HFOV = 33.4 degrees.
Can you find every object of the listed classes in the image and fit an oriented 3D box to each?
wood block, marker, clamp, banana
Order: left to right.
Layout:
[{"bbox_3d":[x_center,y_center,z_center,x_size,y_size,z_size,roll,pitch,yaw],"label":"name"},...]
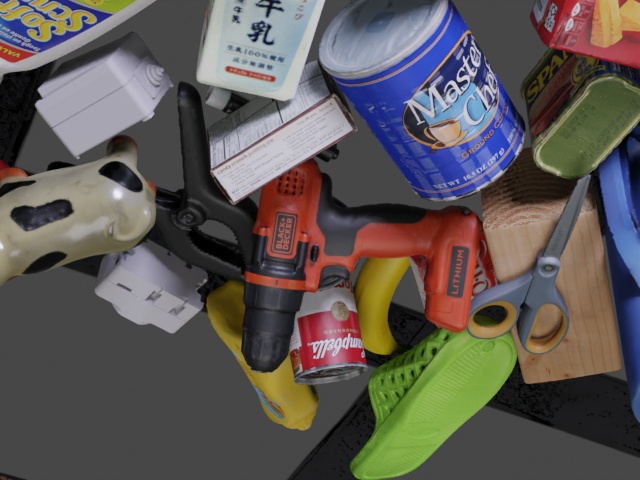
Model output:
[{"bbox_3d":[-0.109,-0.037,0.927,0.165,0.036,0.209,-32,121,31],"label":"clamp"},{"bbox_3d":[-0.037,-0.095,0.876,0.121,0.020,0.020,25,132,-20],"label":"marker"},{"bbox_3d":[0.061,0.051,1.007,0.069,0.037,0.198,-20,142,-19],"label":"banana"},{"bbox_3d":[0.202,0.024,0.929,0.090,0.091,0.206,-10,133,14],"label":"wood block"}]

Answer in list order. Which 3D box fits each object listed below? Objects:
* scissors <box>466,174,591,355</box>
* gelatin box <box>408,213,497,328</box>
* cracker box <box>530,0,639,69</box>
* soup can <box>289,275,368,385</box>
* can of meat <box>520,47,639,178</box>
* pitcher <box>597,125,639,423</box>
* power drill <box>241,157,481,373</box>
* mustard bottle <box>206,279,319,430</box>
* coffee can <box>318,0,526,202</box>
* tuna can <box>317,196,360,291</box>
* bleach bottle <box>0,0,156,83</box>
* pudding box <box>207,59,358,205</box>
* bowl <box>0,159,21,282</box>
[{"bbox_3d":[0.163,0.025,0.856,0.096,0.016,0.202,-2,135,8],"label":"scissors"},{"bbox_3d":[0.124,0.029,0.962,0.073,0.030,0.089,-28,134,-7],"label":"gelatin box"},{"bbox_3d":[0.269,-0.188,0.704,0.213,0.072,0.164,12,121,-7],"label":"cracker box"},{"bbox_3d":[0.002,0.075,0.974,0.068,0.102,0.068,-9,162,-3],"label":"soup can"},{"bbox_3d":[0.198,-0.108,0.802,0.057,0.084,0.102,21,133,-16],"label":"can of meat"},{"bbox_3d":[0.279,0.026,0.818,0.149,0.242,0.145,5,137,5],"label":"pitcher"},{"bbox_3d":[0.031,0.028,0.886,0.187,0.057,0.184,8,94,-6],"label":"power drill"},{"bbox_3d":[-0.045,0.128,1.050,0.058,0.096,0.191,-36,134,-13],"label":"mustard bottle"},{"bbox_3d":[0.078,-0.112,0.793,0.103,0.102,0.140,-22,130,23],"label":"coffee can"},{"bbox_3d":[-0.006,0.001,0.927,0.086,0.034,0.086,-1,95,-6],"label":"tuna can"},{"bbox_3d":[-0.204,-0.172,0.782,0.251,0.068,0.102,-28,128,31],"label":"bleach bottle"},{"bbox_3d":[-0.032,-0.084,0.819,0.113,0.090,0.039,-32,117,9],"label":"pudding box"},{"bbox_3d":[-0.317,-0.033,0.932,0.162,0.055,0.162,2,135,2],"label":"bowl"}]
